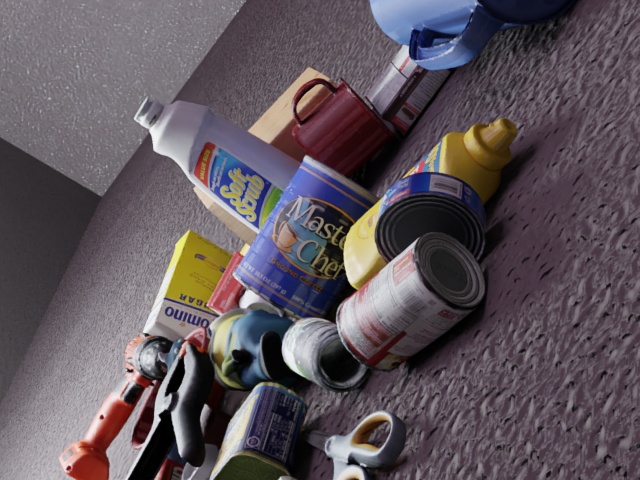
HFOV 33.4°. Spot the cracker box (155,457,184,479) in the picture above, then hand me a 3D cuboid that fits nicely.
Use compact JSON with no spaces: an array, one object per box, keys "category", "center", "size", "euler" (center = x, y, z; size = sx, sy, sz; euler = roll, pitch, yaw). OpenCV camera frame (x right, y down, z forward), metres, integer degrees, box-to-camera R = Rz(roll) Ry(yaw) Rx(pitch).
[{"category":"cracker box","center":[-0.194,0.342,1.048],"size":[0.214,0.072,0.164],"euler":[-49,19,26]}]

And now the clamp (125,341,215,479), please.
[{"category":"clamp","center":[-0.145,0.177,1.042],"size":[0.120,0.039,0.171],"euler":[-36,27,26]}]

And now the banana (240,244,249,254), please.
[{"category":"banana","center":[-0.066,0.003,1.344],"size":[0.198,0.037,0.069],"euler":[-46,20,36]}]

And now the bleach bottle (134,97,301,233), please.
[{"category":"bleach bottle","center":[-0.093,-0.073,1.177],"size":[0.103,0.250,0.068],"euler":[-45,20,39]}]

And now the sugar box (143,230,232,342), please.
[{"category":"sugar box","center":[-0.163,0.075,1.401],"size":[0.048,0.093,0.176],"euler":[-47,20,36]}]

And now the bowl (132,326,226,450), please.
[{"category":"bowl","center":[-0.156,0.184,1.249],"size":[0.162,0.055,0.162],"euler":[-52,17,23]}]

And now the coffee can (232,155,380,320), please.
[{"category":"coffee can","center":[-0.007,0.001,1.056],"size":[0.140,0.102,0.103],"euler":[-58,16,2]}]

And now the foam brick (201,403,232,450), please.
[{"category":"foam brick","center":[-0.104,0.201,1.073],"size":[0.053,0.051,0.078],"euler":[-59,16,-6]}]

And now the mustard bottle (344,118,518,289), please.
[{"category":"mustard bottle","center":[0.096,-0.035,0.897],"size":[0.192,0.058,0.096],"euler":[-45,18,37]}]

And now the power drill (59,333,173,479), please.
[{"category":"power drill","center":[-0.226,0.195,1.235],"size":[0.187,0.057,0.185],"euler":[-59,12,-12]}]

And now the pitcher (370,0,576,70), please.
[{"category":"pitcher","center":[0.134,-0.245,1.023],"size":[0.149,0.145,0.243],"euler":[-21,8,-17]}]

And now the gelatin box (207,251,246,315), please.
[{"category":"gelatin box","center":[-0.094,0.061,1.265],"size":[0.073,0.030,0.089],"euler":[-61,-17,-9]}]

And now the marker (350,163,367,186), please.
[{"category":"marker","center":[0.042,-0.077,1.203],"size":[0.020,0.020,0.121],"euler":[-44,21,40]}]

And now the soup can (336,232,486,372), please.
[{"category":"soup can","center":[0.068,0.048,0.813],"size":[0.102,0.068,0.068],"euler":[-44,22,40]}]

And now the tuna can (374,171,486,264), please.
[{"category":"tuna can","center":[0.086,-0.011,0.832],"size":[0.086,0.086,0.033],"euler":[-47,18,36]}]

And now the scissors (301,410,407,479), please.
[{"category":"scissors","center":[0.011,0.180,0.837],"size":[0.202,0.016,0.096],"euler":[-36,30,61]}]

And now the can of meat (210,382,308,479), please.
[{"category":"can of meat","center":[-0.056,0.186,0.935],"size":[0.102,0.057,0.084],"euler":[-55,13,42]}]

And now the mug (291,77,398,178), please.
[{"category":"mug","center":[0.017,-0.124,1.160],"size":[0.081,0.117,0.093],"euler":[-42,27,7]}]

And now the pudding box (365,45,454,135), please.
[{"category":"pudding box","center":[0.097,-0.173,1.183],"size":[0.090,0.039,0.113],"euler":[-54,15,13]}]

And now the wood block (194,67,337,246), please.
[{"category":"wood block","center":[-0.043,-0.097,1.275],"size":[0.206,0.090,0.090],"euler":[-47,25,2]}]
